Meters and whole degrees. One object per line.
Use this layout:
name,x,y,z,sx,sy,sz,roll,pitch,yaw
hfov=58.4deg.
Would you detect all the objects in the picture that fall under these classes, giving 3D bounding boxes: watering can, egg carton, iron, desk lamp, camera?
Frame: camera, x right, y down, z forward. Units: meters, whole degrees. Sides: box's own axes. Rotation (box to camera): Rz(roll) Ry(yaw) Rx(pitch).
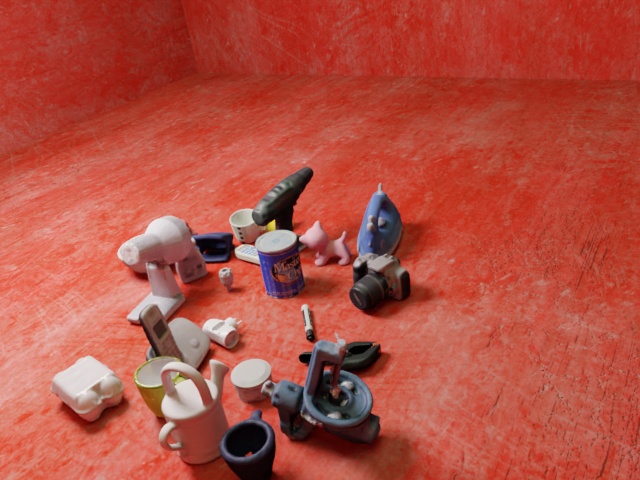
watering can,-0.222,0.285,1.009,0.100,0.194,0.173,-4,30,9
egg carton,-0.474,0.302,1.172,0.149,0.069,0.107,17,38,37
iron,0.151,-0.041,1.537,0.118,0.142,0.258,0,31,15
desk lamp,-0.401,0.070,1.415,0.117,0.214,0.203,4,32,22
camera,0.121,0.094,1.348,0.137,0.101,0.142,-31,36,-34

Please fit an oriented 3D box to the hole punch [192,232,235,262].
hole punch,-0.306,0.004,1.630,0.108,0.091,0.101,-2,30,11

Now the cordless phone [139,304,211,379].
cordless phone,-0.309,0.195,1.199,0.094,0.185,0.148,1,31,17

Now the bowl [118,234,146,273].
bowl,-0.478,0.046,1.619,0.167,0.075,0.167,-6,29,4

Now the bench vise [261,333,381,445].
bench vise,-0.008,0.258,0.972,0.207,0.220,0.121,-6,30,5

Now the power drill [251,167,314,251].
power drill,-0.087,-0.071,1.583,0.075,0.209,0.230,16,38,37

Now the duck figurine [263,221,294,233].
duck figurine,-0.129,-0.064,1.708,0.105,0.086,0.077,-29,35,-32

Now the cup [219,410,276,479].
cup,-0.111,0.355,0.958,0.091,0.095,0.118,-3,30,10

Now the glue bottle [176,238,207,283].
glue bottle,-0.354,0.028,1.516,0.078,0.173,0.037,-20,31,-20

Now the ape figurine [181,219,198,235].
ape figurine,-0.401,-0.017,1.692,0.078,0.092,0.076,-12,30,-6

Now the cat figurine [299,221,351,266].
cat figurine,0.014,0.005,1.516,0.127,0.118,0.067,-4,30,8
